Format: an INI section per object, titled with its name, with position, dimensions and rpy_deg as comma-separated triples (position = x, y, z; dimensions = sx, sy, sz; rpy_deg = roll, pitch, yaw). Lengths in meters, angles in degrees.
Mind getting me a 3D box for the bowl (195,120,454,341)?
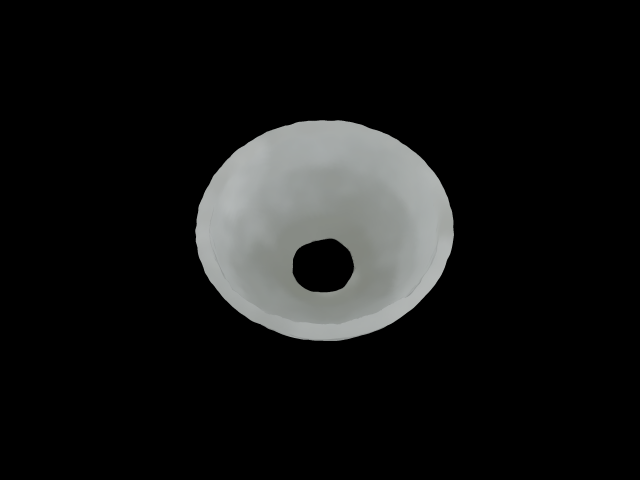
[bowl]
position = 0.004, 0.001, 0.400
dimensions = 0.167, 0.075, 0.167
rpy_deg = 0, 60, 0
